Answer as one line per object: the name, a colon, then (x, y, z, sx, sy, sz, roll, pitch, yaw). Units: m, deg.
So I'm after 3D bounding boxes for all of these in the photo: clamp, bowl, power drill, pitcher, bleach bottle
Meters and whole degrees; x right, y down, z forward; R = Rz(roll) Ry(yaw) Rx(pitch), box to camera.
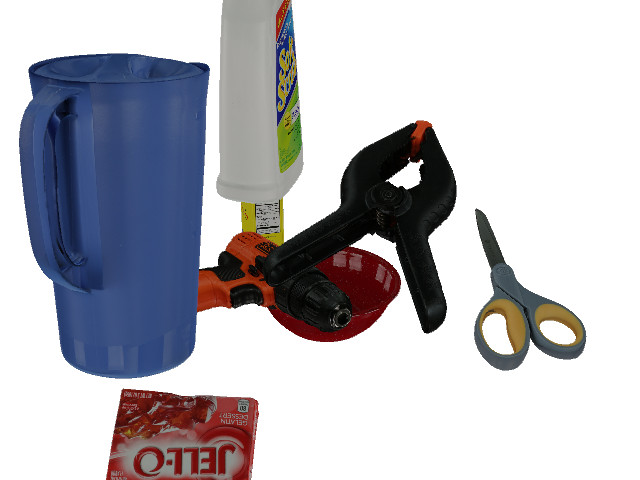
clamp: (0.034, -0.017, 0.716, 0.120, 0.171, 0.039, 13, -42, 3)
bowl: (0.006, 0.064, 1.168, 0.162, 0.055, 0.162, 1, 28, -1)
power drill: (-0.086, 0.057, 0.952, 0.187, 0.057, 0.185, -16, 25, -28)
pitcher: (-0.157, -0.018, 0.821, 0.149, 0.243, 0.145, -5, 19, -20)
bleach bottle: (-0.056, -0.166, 0.949, 0.068, 0.251, 0.102, 8, 30, 15)

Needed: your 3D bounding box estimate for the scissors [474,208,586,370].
scissors: (0.171, 0.037, 0.891, 0.096, 0.016, 0.201, 7, 38, 7)

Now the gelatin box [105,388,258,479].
gelatin box: (-0.086, 0.134, 0.671, 0.089, 0.073, 0.030, 4, -32, 0)

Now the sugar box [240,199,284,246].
sugar box: (-0.074, -0.049, 1.323, 0.048, 0.176, 0.093, -9, 25, -11)
